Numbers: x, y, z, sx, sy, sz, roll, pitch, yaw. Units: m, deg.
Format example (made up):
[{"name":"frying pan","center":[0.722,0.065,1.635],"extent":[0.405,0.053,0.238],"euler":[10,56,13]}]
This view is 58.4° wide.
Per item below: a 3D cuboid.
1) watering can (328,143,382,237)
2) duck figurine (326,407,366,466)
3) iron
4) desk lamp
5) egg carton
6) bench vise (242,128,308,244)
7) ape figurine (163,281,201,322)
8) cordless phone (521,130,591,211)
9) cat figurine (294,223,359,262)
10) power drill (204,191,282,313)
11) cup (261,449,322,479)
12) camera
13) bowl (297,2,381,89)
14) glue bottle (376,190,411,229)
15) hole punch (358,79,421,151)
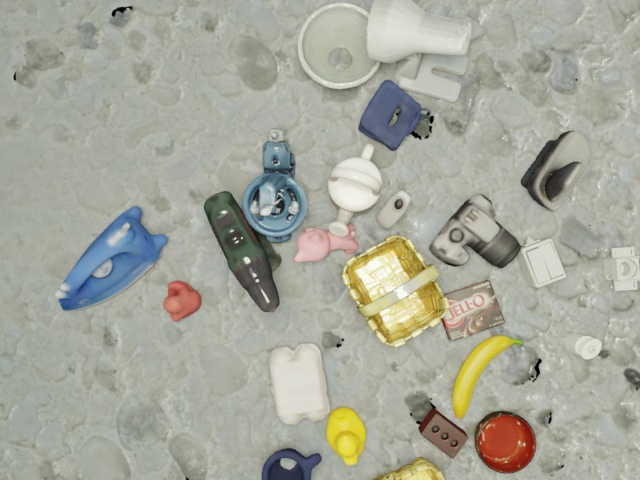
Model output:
[{"name":"watering can","center":[0.064,-0.093,1.052],"extent":[0.101,0.194,0.173],"euler":[-2,88,2]},{"name":"duck figurine","center":[0.050,0.376,1.089],"extent":[0.077,0.086,0.104],"euler":[-13,87,1]},{"name":"iron","center":[-0.422,0.052,1.087],"extent":[0.258,0.141,0.118],"euler":[-44,87,0]},{"name":"desk lamp","center":[0.185,-0.355,1.048],"extent":[0.203,0.213,0.118],"euler":[16,88,2]},{"name":"egg carton","center":[-0.041,0.277,1.104],"extent":[0.107,0.069,0.150],"euler":[-11,88,1]},{"name":"bench vise","center":[-0.095,-0.100,1.044],"extent":[0.121,0.220,0.207],"euler":[-17,87,1]},{"name":"ape figurine","center":[-0.273,0.120,1.105],"extent":[0.076,0.092,0.078],"euler":[14,88,2]},{"name":"cordless phone","center":[0.456,-0.135,1.046],"extent":[0.094,0.185,0.148],"euler":[31,89,3]},{"name":"cat figurine","center":[0.010,0.004,1.088],"extent":[0.127,0.118,0.067],"euler":[-14,87,1]},{"name":"power drill","center":[-0.127,0.023,1.046],"extent":[0.075,0.208,0.230],"euler":[-30,87,1]},{"name":"cup","center":[-0.049,0.427,1.086],"extent":[0.118,0.095,0.092],"euler":[-29,87,1]},{"name":"camera","center":[0.302,0.002,1.088],"extent":[0.137,0.101,0.143],"euler":[40,90,3]},{"name":"bowl","center":[0.040,-0.370,1.122],"extent":[0.167,0.075,0.167],"euler":[0,88,2]},{"name":"glue bottle","center":[0.140,-0.061,1.059],"extent":[0.037,0.173,0.078],"euler":[36,89,3]},{"name":"hole punch","center":[0.138,-0.240,1.106],"extent":[0.101,0.091,0.109],"euler":[31,89,3]}]
